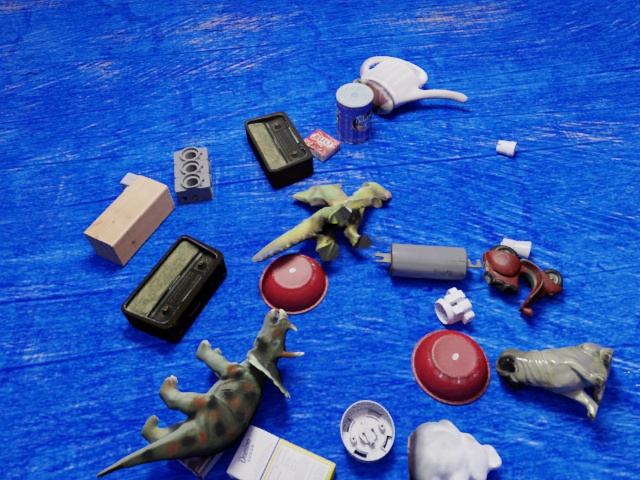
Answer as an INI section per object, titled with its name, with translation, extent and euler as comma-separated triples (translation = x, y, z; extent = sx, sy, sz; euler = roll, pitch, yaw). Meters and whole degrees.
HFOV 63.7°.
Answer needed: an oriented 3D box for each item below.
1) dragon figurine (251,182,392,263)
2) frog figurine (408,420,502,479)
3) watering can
[dragon figurine]
translation = 0.004, -0.064, 1.267
extent = 0.412, 0.120, 0.247
euler = -15, 29, -16
[frog figurine]
translation = 0.234, 0.387, 0.898
extent = 0.159, 0.120, 0.140
euler = -4, 32, 13
[watering can]
translation = 0.250, -0.457, 1.556
extent = 0.351, 0.101, 0.227
euler = 36, 62, 26
